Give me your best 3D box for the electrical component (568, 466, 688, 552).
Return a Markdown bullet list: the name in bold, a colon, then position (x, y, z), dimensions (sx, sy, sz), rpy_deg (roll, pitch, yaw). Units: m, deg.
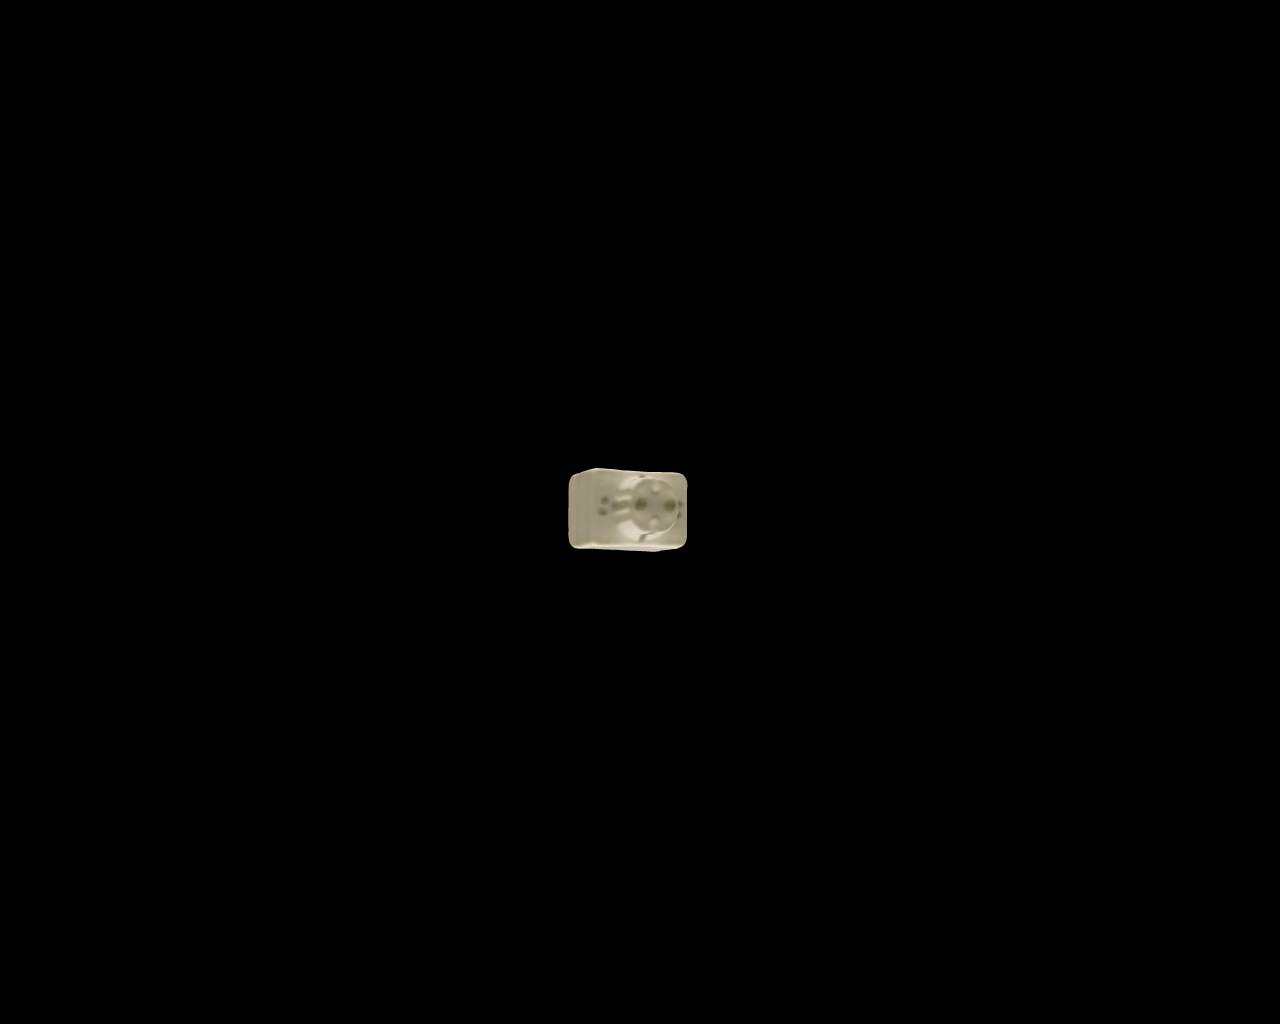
- **electrical component**: position (0.001, -0.003, 0.650), dimensions (0.066, 0.047, 0.076), rpy_deg (3, -7, -26)
